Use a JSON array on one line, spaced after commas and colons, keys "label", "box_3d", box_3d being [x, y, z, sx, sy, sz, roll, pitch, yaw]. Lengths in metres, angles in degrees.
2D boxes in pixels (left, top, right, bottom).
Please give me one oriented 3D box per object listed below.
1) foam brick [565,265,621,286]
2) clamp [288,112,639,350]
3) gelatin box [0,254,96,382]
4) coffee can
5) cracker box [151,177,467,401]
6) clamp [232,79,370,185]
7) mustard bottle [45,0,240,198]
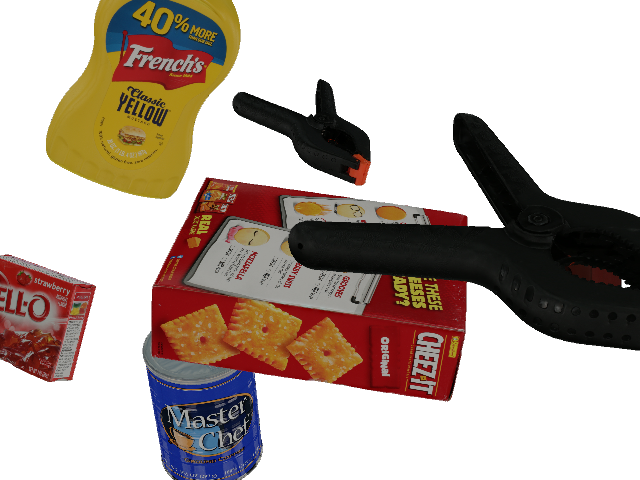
[{"label": "foam brick", "box_3d": [0.217, 0.020, 0.892, 0.053, 0.078, 0.051, 11, 22, 43]}, {"label": "clamp", "box_3d": [0.099, 0.006, 0.546, 0.164, 0.036, 0.210, -30, 46, -32]}, {"label": "gelatin box", "box_3d": [-0.215, 0.055, 0.782, 0.089, 0.073, 0.030, 17, 4, 25]}, {"label": "coffee can", "box_3d": [-0.111, 0.153, 1.030, 0.103, 0.140, 0.103, -2, 34, 1]}, {"label": "cracker box", "box_3d": [-0.002, 0.032, 0.793, 0.214, 0.072, 0.164, 9, 31, 4]}, {"label": "clamp", "box_3d": [-0.013, -0.113, 1.096, 0.120, 0.039, 0.172, -13, 41, -22]}, {"label": "mustard bottle", "box_3d": [-0.107, -0.126, 0.713, 0.096, 0.192, 0.058, 20, 22, -21]}]
